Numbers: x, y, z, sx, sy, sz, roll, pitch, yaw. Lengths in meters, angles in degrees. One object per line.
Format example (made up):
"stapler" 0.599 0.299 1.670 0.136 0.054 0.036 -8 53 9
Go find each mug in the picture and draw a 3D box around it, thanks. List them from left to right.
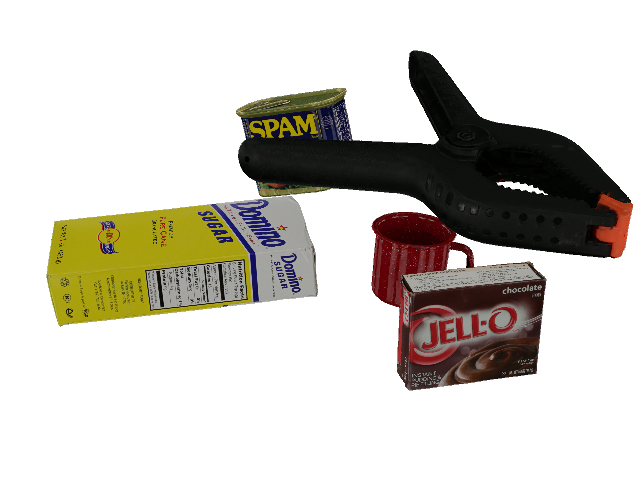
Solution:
"mug" 0.112 0.025 1.189 0.117 0.081 0.093 6 25 3

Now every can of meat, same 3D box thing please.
"can of meat" -0.019 -0.090 0.988 0.102 0.084 0.057 -4 19 26

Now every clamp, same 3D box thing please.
"clamp" 0.069 -0.040 0.588 0.164 0.036 0.210 -28 44 -30

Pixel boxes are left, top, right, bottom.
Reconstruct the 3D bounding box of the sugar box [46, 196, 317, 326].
"sugar box" -0.096 0.011 0.740 0.176 0.048 0.093 -9 26 -6

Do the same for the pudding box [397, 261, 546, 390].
"pudding box" 0.119 0.067 0.852 0.113 0.090 0.039 -7 29 -12
